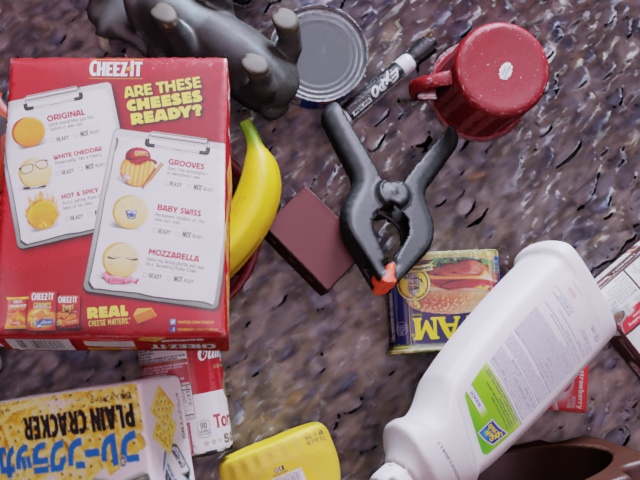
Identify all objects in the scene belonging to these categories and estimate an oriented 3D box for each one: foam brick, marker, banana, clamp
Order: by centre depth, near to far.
[{"bbox_3d":[-0.088,0.001,0.844,0.070,0.037,0.197,34,81,14],"label":"banana"},{"bbox_3d":[0.066,-0.037,0.885,0.120,0.039,0.171,-1,67,-9],"label":"clamp"},{"bbox_3d":[-0.006,0.001,0.899,0.051,0.053,0.078,-44,90,-8],"label":"foam brick"},{"bbox_3d":[0.056,-0.138,0.936,0.121,0.020,0.020,-41,90,-8],"label":"marker"}]

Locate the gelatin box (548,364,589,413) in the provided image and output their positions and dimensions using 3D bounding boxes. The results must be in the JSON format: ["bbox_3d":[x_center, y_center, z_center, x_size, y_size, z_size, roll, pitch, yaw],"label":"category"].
[{"bbox_3d":[0.193,0.101,0.921,0.073,0.030,0.089,6,84,-6],"label":"gelatin box"}]

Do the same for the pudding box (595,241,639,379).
[{"bbox_3d":[0.294,0.064,0.931,0.090,0.039,0.113,-39,92,-11],"label":"pudding box"}]

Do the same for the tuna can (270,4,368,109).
[{"bbox_3d":[-0.003,-0.158,0.925,0.086,0.034,0.086,1,84,-6],"label":"tuna can"}]

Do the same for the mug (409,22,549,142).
[{"bbox_3d":[0.134,-0.136,0.913,0.117,0.081,0.093,-4,85,-7],"label":"mug"}]

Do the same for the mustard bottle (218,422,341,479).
[{"bbox_3d":[-0.007,0.253,0.870,0.096,0.058,0.191,-21,86,-7],"label":"mustard bottle"}]

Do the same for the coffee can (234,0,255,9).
[{"bbox_3d":[-0.058,-0.282,0.897,0.103,0.103,0.140,35,82,-2],"label":"coffee can"}]

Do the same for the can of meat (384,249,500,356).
[{"bbox_3d":[0.105,0.054,0.904,0.102,0.057,0.084,-2,82,-6],"label":"can of meat"}]

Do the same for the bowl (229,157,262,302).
[{"bbox_3d":[-0.130,-0.007,0.885,0.162,0.055,0.162,1,84,-6],"label":"bowl"}]

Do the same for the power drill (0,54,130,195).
[{"bbox_3d":[-0.265,-0.124,0.875,0.187,0.057,0.184,42,88,1],"label":"power drill"}]

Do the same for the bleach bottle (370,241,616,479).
[{"bbox_3d":[0.124,0.108,0.816,0.250,0.068,0.102,-38,100,-32],"label":"bleach bottle"}]

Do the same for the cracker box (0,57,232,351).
[{"bbox_3d":[-0.148,-0.025,0.794,0.164,0.072,0.213,0,74,-3],"label":"cracker box"}]

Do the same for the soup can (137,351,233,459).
[{"bbox_3d":[-0.110,0.124,0.868,0.068,0.068,0.102,-8,86,-7],"label":"soup can"}]
